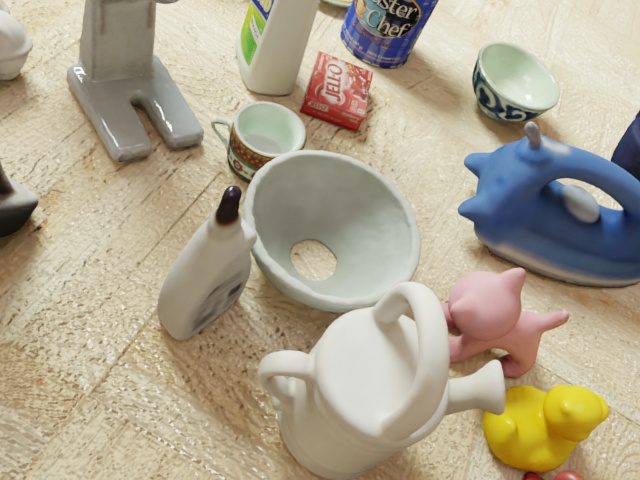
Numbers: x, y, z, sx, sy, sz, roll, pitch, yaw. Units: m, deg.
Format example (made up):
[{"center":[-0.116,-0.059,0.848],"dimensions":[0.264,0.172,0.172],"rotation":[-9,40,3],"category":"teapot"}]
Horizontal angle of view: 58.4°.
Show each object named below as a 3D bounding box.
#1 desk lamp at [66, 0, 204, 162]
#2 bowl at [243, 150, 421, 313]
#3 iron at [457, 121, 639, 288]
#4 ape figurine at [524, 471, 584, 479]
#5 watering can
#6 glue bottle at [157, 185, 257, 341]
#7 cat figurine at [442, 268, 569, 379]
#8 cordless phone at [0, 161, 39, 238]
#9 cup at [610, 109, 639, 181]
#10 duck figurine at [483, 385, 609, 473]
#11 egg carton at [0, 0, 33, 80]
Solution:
[{"center":[-0.175,-0.219,0.520],"dimensions":[0.118,0.213,0.203],"rotation":[-23,69,-32],"category":"desk lamp"},{"center":[0.005,0.002,0.532],"dimensions":[0.168,0.074,0.167],"rotation":[10,55,-15],"category":"bowl"},{"center":[0.288,-0.036,0.626],"dimensions":[0.258,0.141,0.118],"rotation":[21,53,-7],"category":"iron"},{"center":[0.196,0.217,0.454],"dimensions":[0.078,0.092,0.076],"rotation":[-1,59,-22],"category":"ape figurine"},{"center":[0.048,0.099,0.410],"dimensions":[0.173,0.194,0.101],"rotation":[-9,62,-26],"category":"watering can"},{"center":[-0.079,0.014,0.430],"dimensions":[0.037,0.173,0.078],"rotation":[45,54,11],"category":"glue bottle"},{"center":[0.163,0.069,0.523],"dimensions":[0.128,0.117,0.067],"rotation":[13,54,-13],"category":"cat figurine"},{"center":[-0.286,-0.076,0.401],"dimensions":[0.147,0.185,0.094],"rotation":[27,53,-2],"category":"cordless phone"},{"center":[0.417,-0.111,0.755],"dimensions":[0.092,0.095,0.117],"rotation":[13,55,-13],"category":"cup"},{"center":[0.202,0.156,0.501],"dimensions":[0.105,0.086,0.077],"rotation":[-1,59,-22],"category":"duck figurine"},{"center":[-0.352,-0.185,0.519],"dimensions":[0.151,0.069,0.107],"rotation":[-30,73,-34],"category":"egg carton"}]
